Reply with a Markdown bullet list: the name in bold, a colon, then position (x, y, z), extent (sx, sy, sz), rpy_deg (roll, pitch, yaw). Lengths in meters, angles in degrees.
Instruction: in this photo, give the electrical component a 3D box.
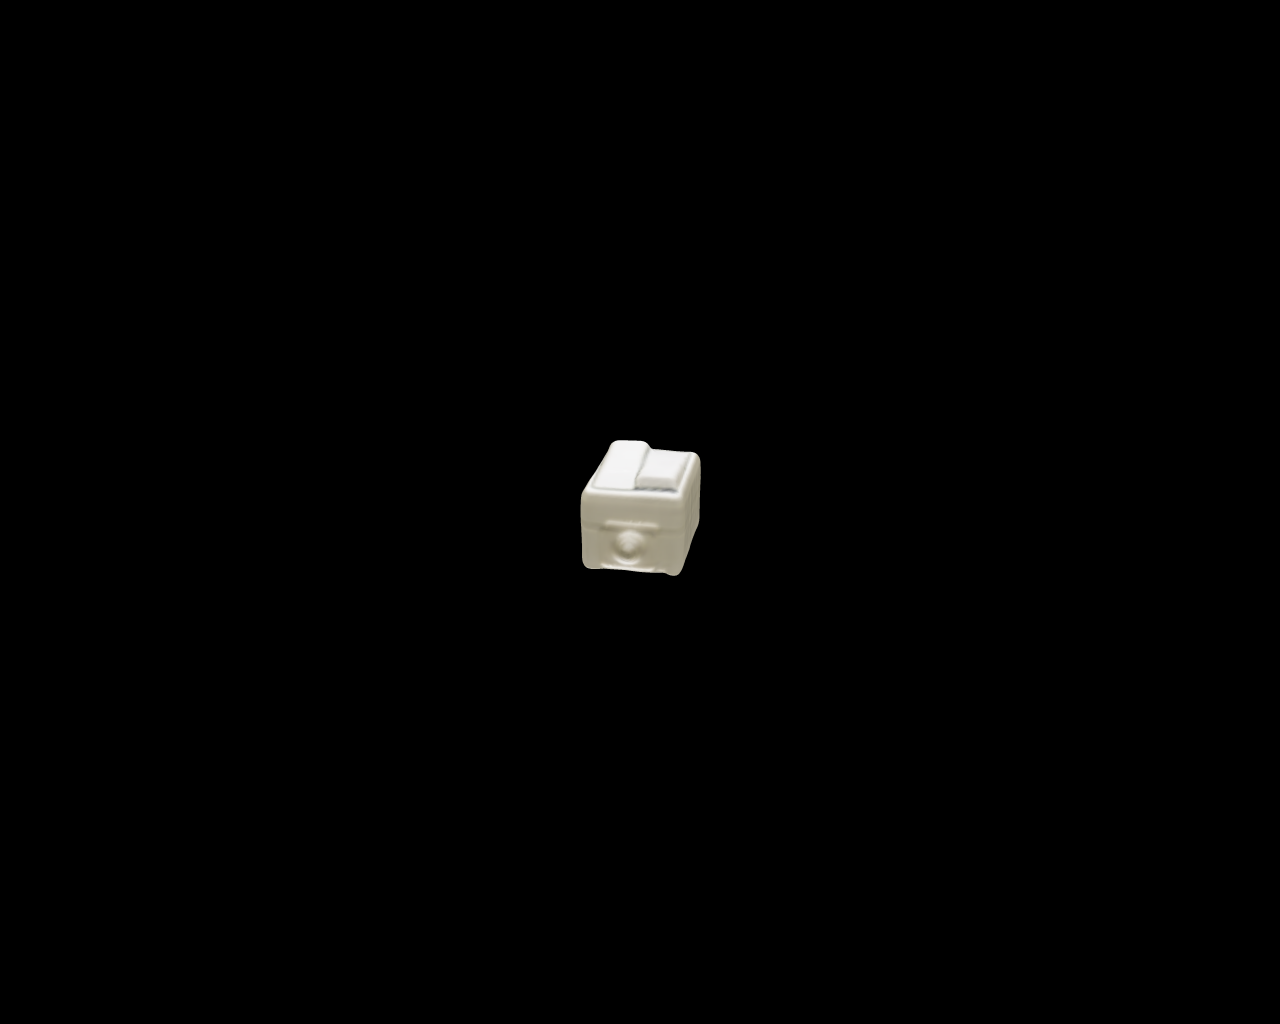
- **electrical component**: position (0.001, -0.003, 0.650), extent (0.062, 0.061, 0.096), rpy_deg (5, 25, 10)
